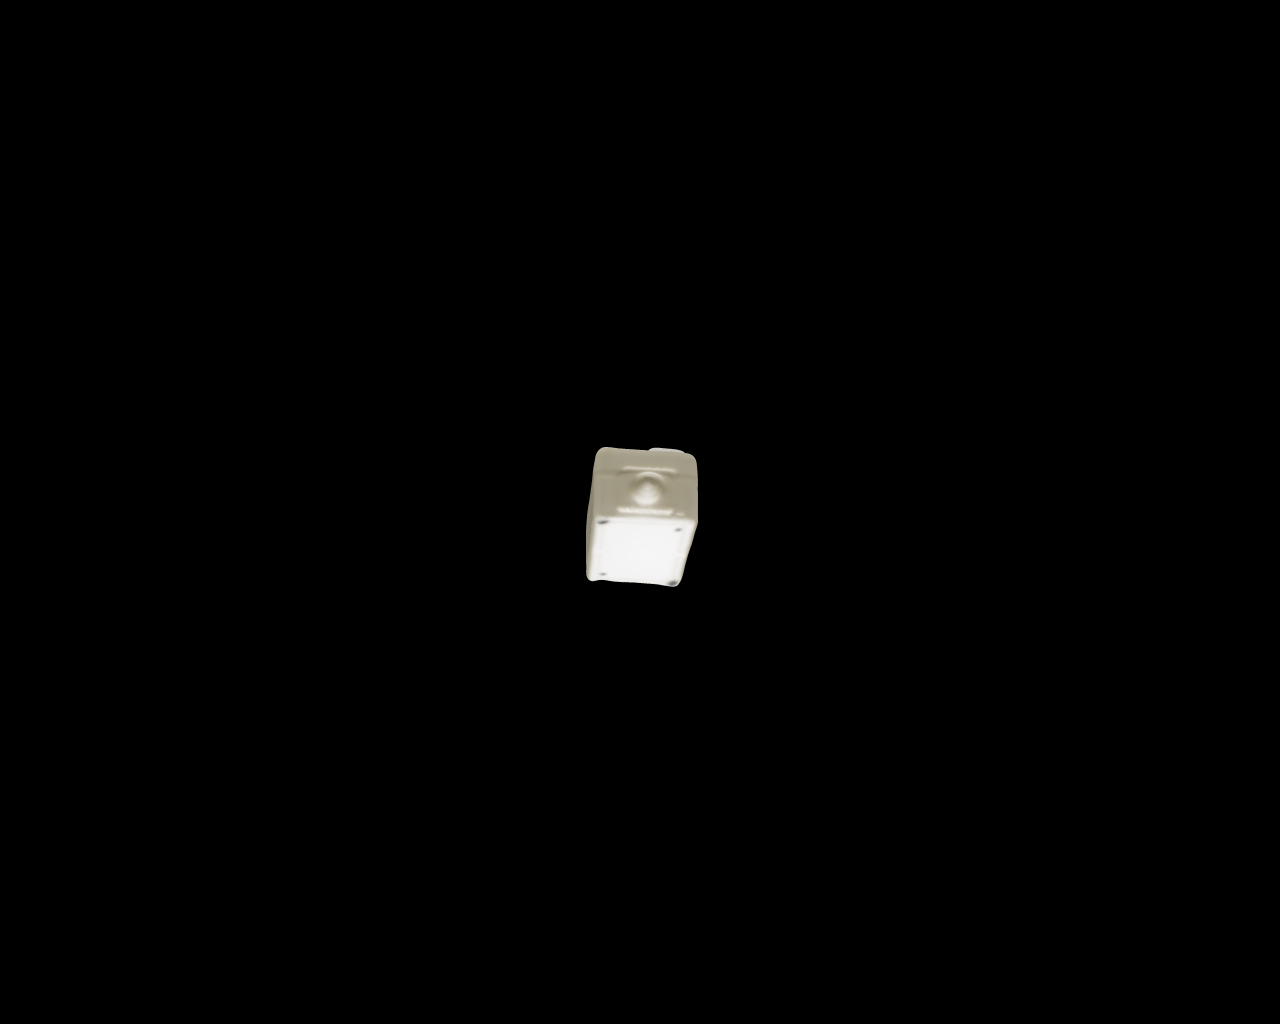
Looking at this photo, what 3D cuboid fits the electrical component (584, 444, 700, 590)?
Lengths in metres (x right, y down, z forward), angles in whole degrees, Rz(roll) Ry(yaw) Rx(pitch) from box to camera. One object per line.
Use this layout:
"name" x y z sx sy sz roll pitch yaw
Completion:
"electrical component" 0.001 -0.003 0.650 0.062 0.061 0.096 3 -33 -5
